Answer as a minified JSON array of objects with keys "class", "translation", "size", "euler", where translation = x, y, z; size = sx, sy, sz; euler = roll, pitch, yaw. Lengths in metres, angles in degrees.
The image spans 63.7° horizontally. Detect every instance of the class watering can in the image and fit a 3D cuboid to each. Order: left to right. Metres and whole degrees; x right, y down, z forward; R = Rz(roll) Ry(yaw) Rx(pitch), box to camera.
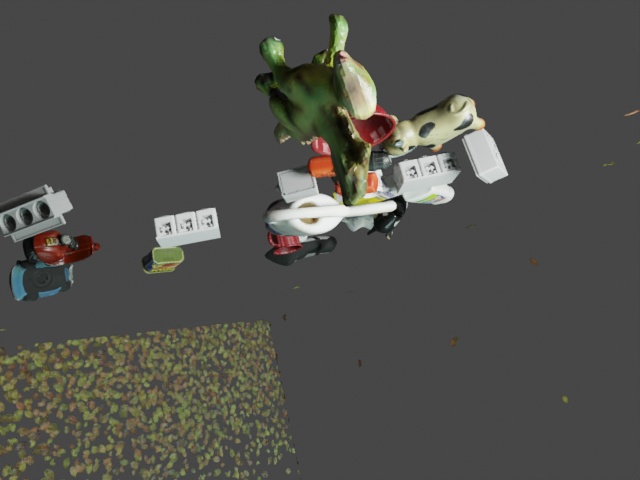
[{"class":"watering can","translation":[0.004,-0.066,1.307],"size":[0.349,0.104,0.223],"euler":[-5,-179,-31]}]

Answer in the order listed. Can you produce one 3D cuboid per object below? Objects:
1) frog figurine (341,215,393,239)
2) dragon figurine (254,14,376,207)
[{"class":"frog figurine","translation":[0.147,-0.076,1.579],"size":[0.160,0.122,0.137],"euler":[20,-173,22]},{"class":"dragon figurine","translation":[-0.003,-0.157,0.750],"size":[0.122,0.246,0.404],"euler":[-15,164,-13]}]
